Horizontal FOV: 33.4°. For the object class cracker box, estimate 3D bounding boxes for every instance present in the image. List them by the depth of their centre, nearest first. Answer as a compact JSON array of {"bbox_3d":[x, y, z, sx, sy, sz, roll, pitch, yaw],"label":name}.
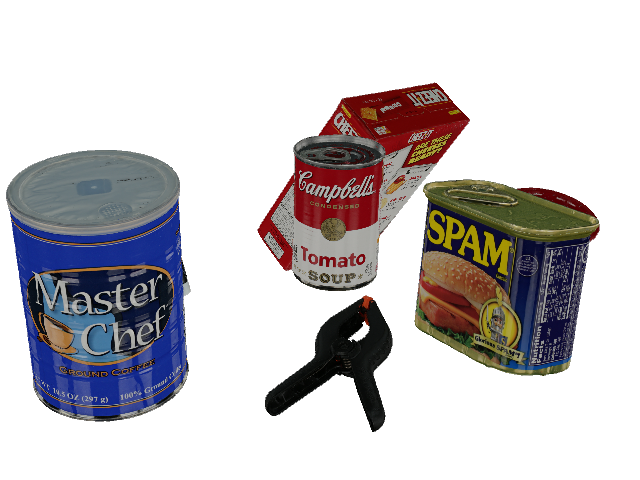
[{"bbox_3d":[0.044,-0.073,1.191,0.163,0.072,0.214,-18,-28,-45],"label":"cracker box"}]

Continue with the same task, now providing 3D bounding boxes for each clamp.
[{"bbox_3d":[0.033,0.123,1.064,0.120,0.039,0.171,16,47,23],"label":"clamp"}]

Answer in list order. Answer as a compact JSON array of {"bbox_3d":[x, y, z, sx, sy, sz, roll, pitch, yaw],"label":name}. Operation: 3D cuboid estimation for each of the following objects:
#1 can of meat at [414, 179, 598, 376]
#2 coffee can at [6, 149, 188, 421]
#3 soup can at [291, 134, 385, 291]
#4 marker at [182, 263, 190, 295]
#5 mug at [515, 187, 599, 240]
[{"bbox_3d":[0.098,0.019,0.592,0.057,0.084,0.102,-7,20,-32],"label":"can of meat"},{"bbox_3d":[-0.137,0.027,0.673,0.103,0.140,0.103,1,29,-1],"label":"coffee can"},{"bbox_3d":[0.012,-0.021,0.805,0.068,0.102,0.068,2,24,-1],"label":"soup can"},{"bbox_3d":[-0.169,0.008,1.203,0.020,0.121,0.020,-8,30,5],"label":"marker"},{"bbox_3d":[0.187,0.005,0.964,0.093,0.081,0.117,-15,40,-29],"label":"mug"}]
